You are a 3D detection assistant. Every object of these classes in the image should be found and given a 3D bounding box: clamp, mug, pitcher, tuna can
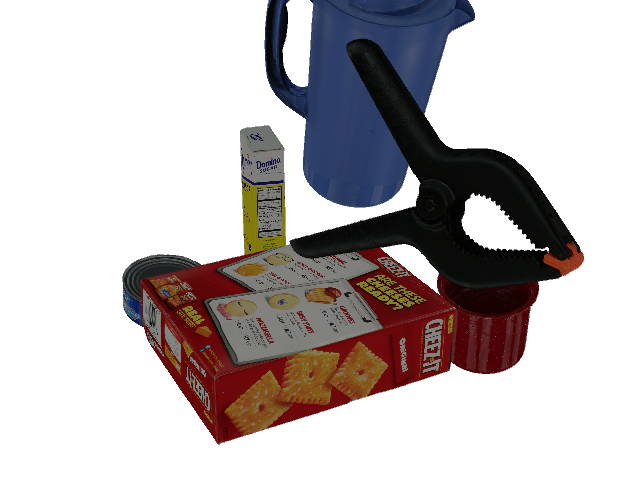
[{"bbox_3d":[0.079,-0.037,0.715,0.210,0.165,0.036,21,22,29],"label":"clamp"},{"bbox_3d":[0.153,0.063,1.013,0.093,0.081,0.117,-7,39,-5],"label":"mug"},{"bbox_3d":[0.036,-0.153,1.034,0.144,0.243,0.149,-28,56,-31],"label":"pitcher"},{"bbox_3d":[-0.151,0.051,1.046,0.086,0.034,0.086,5,33,-4],"label":"tuna can"}]

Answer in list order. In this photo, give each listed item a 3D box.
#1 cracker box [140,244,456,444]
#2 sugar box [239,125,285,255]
[{"bbox_3d":[-0.022,0.073,0.889,0.213,0.072,0.164,-13,30,-25],"label":"cracker box"},{"bbox_3d":[-0.072,-0.045,1.326,0.048,0.176,0.093,-8,25,-12],"label":"sugar box"}]
